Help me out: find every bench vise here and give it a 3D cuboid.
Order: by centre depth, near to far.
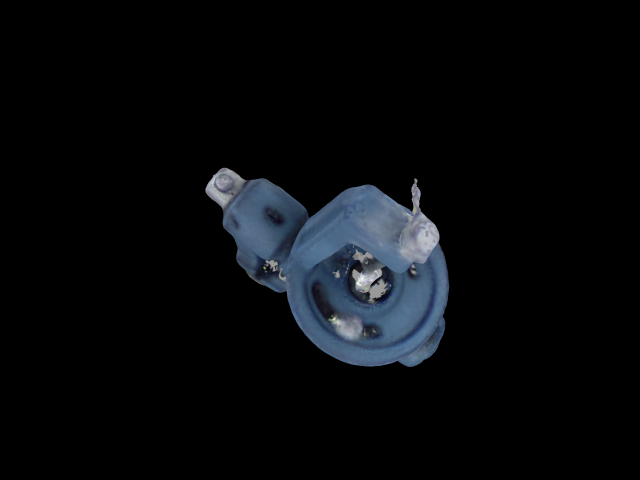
[{"bbox_3d":[0.000,0.012,0.396,0.207,0.220,0.121,16,71,6],"label":"bench vise"}]
